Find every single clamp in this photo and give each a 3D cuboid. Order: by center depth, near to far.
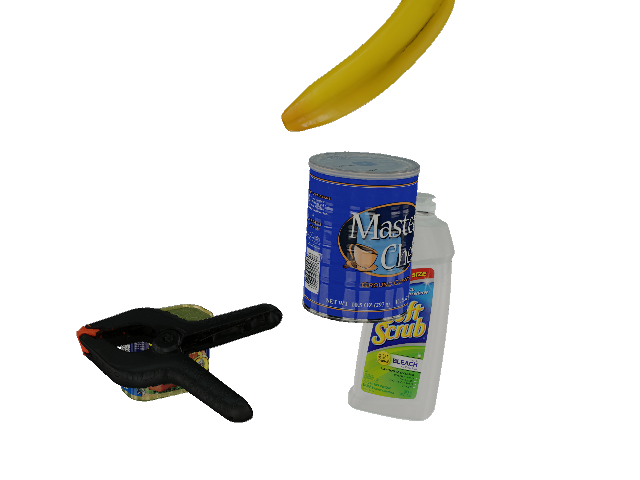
[{"bbox_3d":[-0.116,0.087,0.901,0.171,0.039,0.120,14,40,15],"label":"clamp"}]

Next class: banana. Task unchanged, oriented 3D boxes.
[{"bbox_3d":[0.049,-0.149,0.798,0.070,0.197,0.037,10,-34,47],"label":"banana"}]

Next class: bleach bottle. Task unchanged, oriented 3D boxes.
[{"bbox_3d":[0.093,0.070,1.194,0.103,0.251,0.068,9,14,18],"label":"bleach bottle"}]

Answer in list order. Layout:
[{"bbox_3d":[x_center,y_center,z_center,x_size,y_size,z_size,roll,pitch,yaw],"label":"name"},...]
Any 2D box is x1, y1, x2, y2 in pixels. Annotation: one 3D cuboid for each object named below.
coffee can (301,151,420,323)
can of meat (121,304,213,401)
[{"bbox_3d":[0.037,-0.005,0.997,0.103,0.140,0.103,3,14,-1],"label":"coffee can"},{"bbox_3d":[-0.169,0.122,1.168,0.101,0.084,0.058,-8,18,-36],"label":"can of meat"}]
